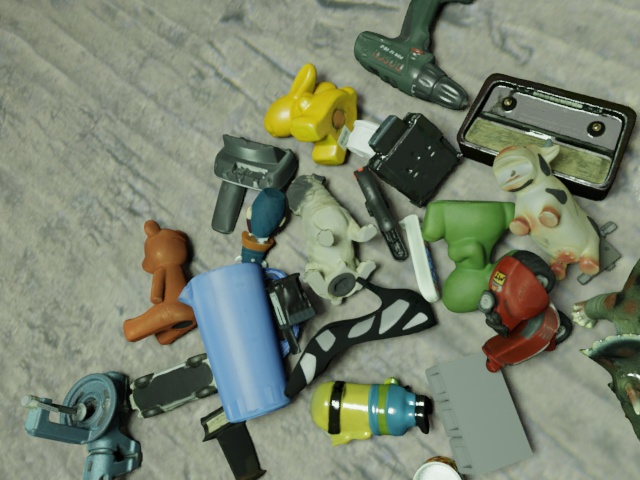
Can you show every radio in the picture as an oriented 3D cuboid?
[{"bbox_3d":[0.339,-0.159,0.813,0.230,0.073,0.131,25,88,22],"label":"radio"}]

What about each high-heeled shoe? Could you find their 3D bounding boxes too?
[{"bbox_3d":[0.063,0.172,0.838,0.145,0.086,0.248,35,88,8],"label":"high-heeled shoe"}]

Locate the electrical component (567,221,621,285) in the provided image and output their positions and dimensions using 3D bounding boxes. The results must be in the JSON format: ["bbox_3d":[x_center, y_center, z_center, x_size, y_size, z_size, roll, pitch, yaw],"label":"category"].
[{"bbox_3d":[0.401,0.017,0.780,0.094,0.021,0.063,-41,68,7],"label":"electrical component"}]

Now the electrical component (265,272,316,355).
[{"bbox_3d":[-0.041,0.116,0.848,0.048,0.075,0.119,-20,80,-21],"label":"electrical component"}]

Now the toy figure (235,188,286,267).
[{"bbox_3d":[-0.103,-0.015,0.942,0.064,0.058,0.154,27,115,8],"label":"toy figure"}]

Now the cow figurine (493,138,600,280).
[{"bbox_3d":[0.311,-0.052,0.736,0.085,0.194,0.127,-28,23,47],"label":"cow figurine"}]

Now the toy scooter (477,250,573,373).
[{"bbox_3d":[0.265,0.108,0.729,0.135,0.183,0.075,-38,30,-4],"label":"toy scooter"}]

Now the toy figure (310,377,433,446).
[{"bbox_3d":[0.074,0.252,0.814,0.180,0.082,0.089,-7,107,22],"label":"toy figure"}]

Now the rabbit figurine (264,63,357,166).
[{"bbox_3d":[-0.027,-0.225,0.945,0.173,0.121,0.162,9,79,40],"label":"rabbit figurine"}]

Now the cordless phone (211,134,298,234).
[{"bbox_3d":[-0.132,-0.091,0.980,0.147,0.088,0.184,17,96,21],"label":"cordless phone"}]

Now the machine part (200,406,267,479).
[{"bbox_3d":[-0.147,0.344,0.904,0.084,0.039,0.139,-35,67,2],"label":"machine part"}]

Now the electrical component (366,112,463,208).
[{"bbox_3d":[0.142,-0.134,0.852,0.134,0.058,0.115,36,92,-19],"label":"electrical component"}]

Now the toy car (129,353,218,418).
[{"bbox_3d":[-0.250,0.256,0.951,0.202,0.056,0.073,-23,78,15],"label":"toy car"}]

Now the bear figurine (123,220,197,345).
[{"bbox_3d":[-0.289,0.074,0.970,0.132,0.120,0.196,-31,68,15],"label":"bear figurine"}]

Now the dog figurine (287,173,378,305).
[{"bbox_3d":[0.002,-0.005,0.909,0.191,0.121,0.172,51,131,52],"label":"dog figurine"}]

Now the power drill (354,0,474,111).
[{"bbox_3d":[0.187,-0.342,0.913,0.232,0.086,0.207,28,97,26],"label":"power drill"}]

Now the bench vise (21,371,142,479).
[{"bbox_3d":[-0.405,0.319,0.905,0.129,0.240,0.223,-5,61,23],"label":"bench vise"}]

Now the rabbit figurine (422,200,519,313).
[{"bbox_3d":[0.235,0.026,0.809,0.159,0.121,0.170,2,97,13],"label":"rabbit figurine"}]

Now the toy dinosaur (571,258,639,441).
[{"bbox_3d":[0.444,0.043,0.660,0.131,0.192,0.404,31,93,7],"label":"toy dinosaur"}]
